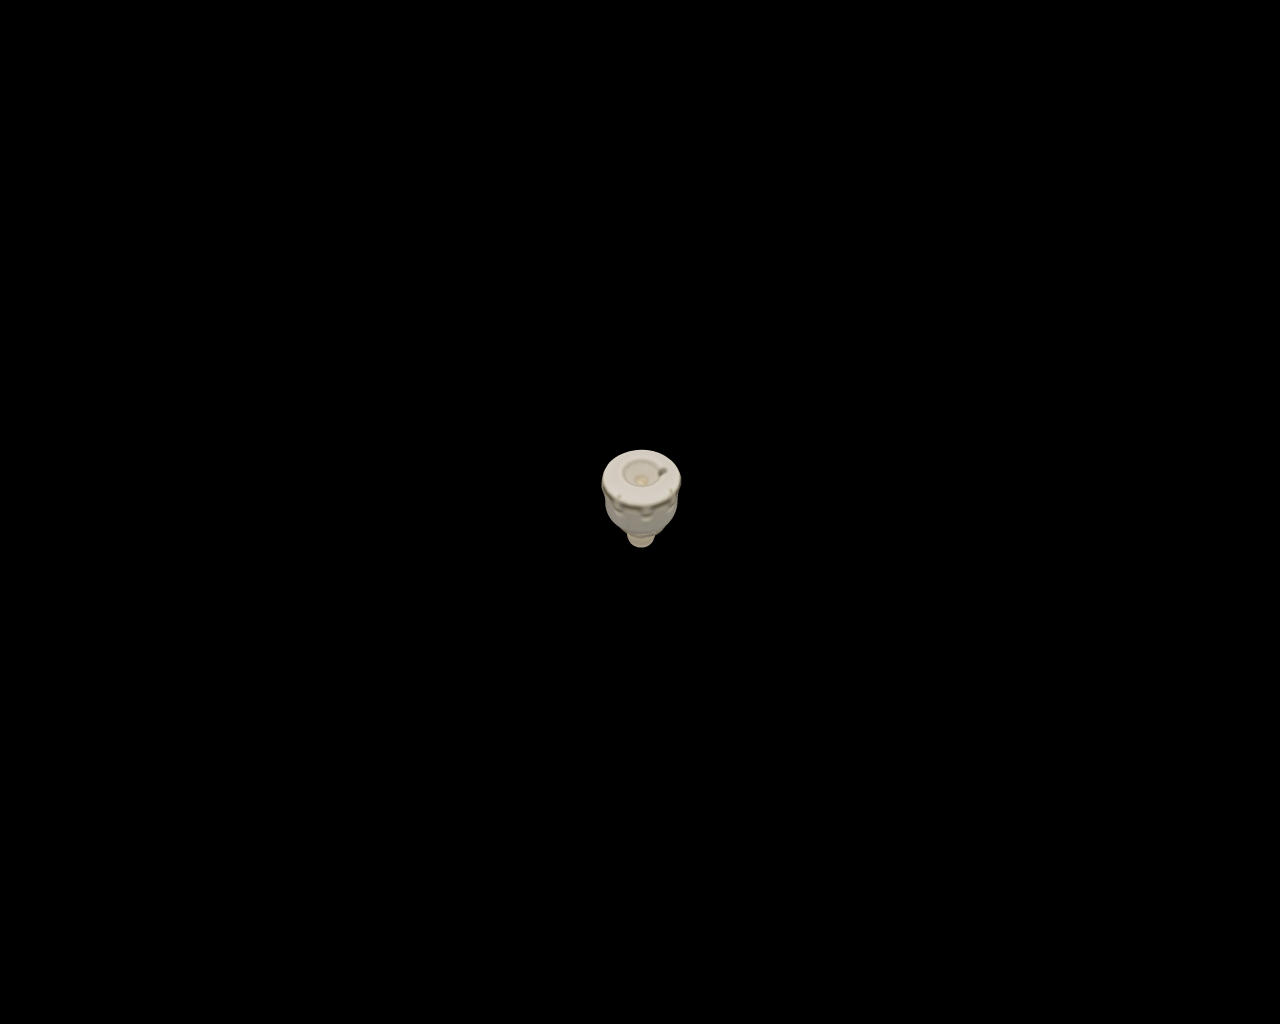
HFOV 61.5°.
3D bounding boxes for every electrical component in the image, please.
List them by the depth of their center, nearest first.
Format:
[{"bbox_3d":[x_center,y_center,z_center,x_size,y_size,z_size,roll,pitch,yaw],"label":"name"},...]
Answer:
[{"bbox_3d":[0.001,-0.003,0.650,0.048,0.048,0.062,0,-43,0],"label":"electrical component"}]
